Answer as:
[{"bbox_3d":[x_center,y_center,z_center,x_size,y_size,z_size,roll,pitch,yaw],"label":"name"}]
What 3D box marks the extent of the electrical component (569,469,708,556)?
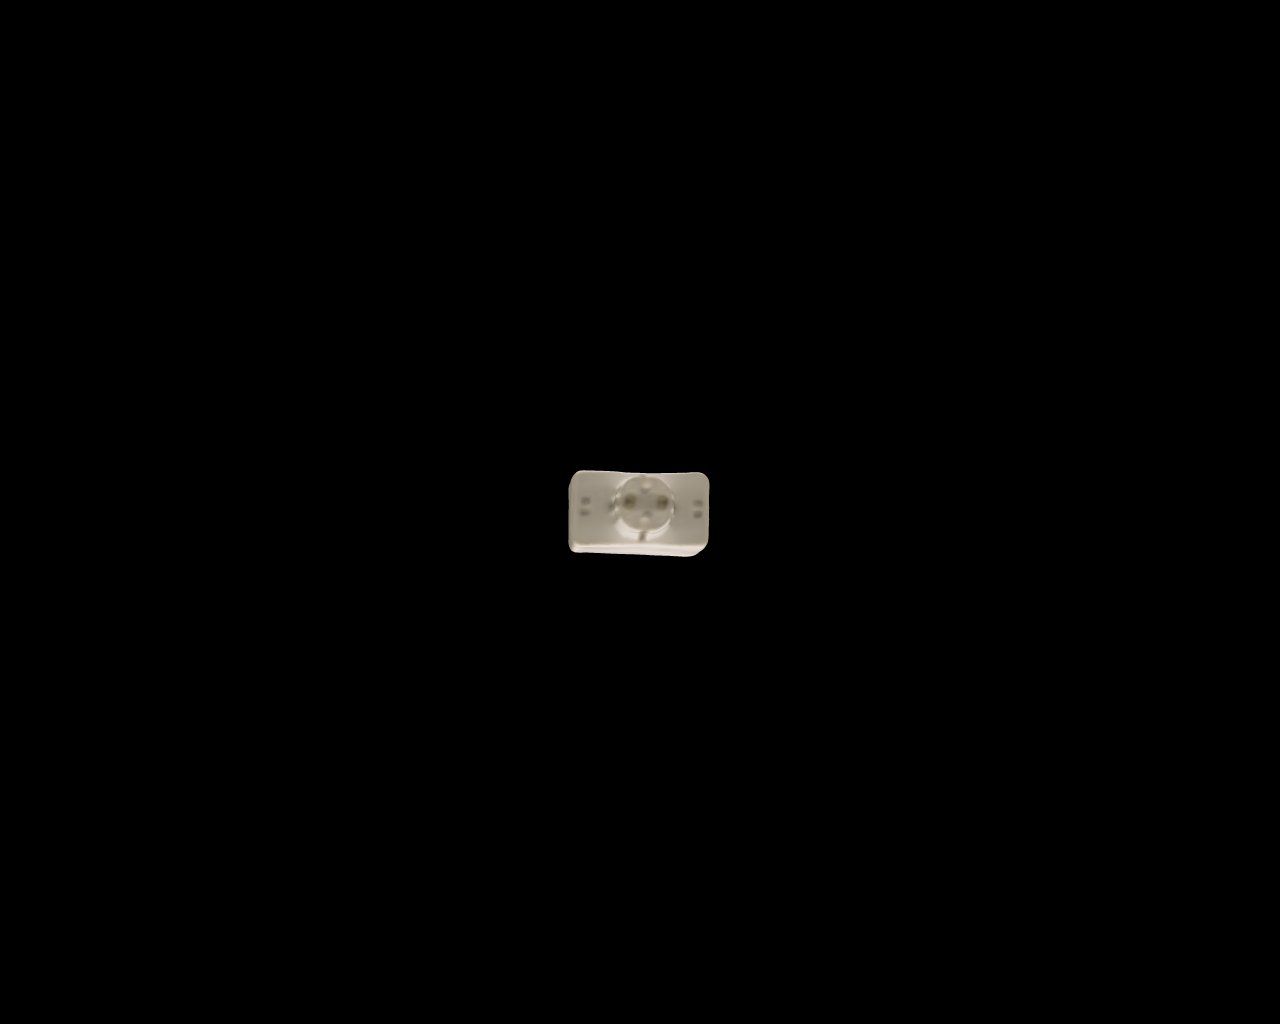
[{"bbox_3d":[0.001,-0.003,0.650,0.083,0.047,0.075,1,-11,-7],"label":"electrical component"}]
